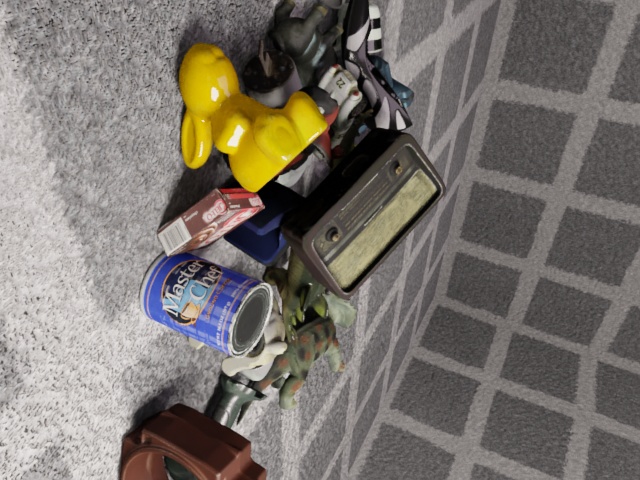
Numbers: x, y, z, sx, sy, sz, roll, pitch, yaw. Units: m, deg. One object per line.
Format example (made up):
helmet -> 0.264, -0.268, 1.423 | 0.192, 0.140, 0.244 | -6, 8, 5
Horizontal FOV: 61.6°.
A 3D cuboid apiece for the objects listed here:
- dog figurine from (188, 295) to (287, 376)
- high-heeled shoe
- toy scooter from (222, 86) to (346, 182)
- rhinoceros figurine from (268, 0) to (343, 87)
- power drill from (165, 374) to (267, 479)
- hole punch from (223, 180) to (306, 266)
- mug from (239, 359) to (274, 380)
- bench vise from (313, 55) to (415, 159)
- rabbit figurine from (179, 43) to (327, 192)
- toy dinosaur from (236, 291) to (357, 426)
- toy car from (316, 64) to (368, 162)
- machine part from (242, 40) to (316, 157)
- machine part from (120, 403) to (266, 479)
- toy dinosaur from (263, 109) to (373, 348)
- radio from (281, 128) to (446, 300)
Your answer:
dog figurine -> -0.091, 0.133, 0.871 | 0.190, 0.173, 0.121 | -1, 120, -62
high-heeled shoe -> 0.105, -0.293, 0.901 | 0.086, 0.145, 0.248 | -93, -171, -54
toy scooter -> -0.038, -0.132, 0.759 | 0.135, 0.184, 0.075 | 32, 39, -51
rhinoceros figurine -> -0.014, -0.285, 0.832 | 0.112, 0.073, 0.190 | -72, 160, -3
power drill -> -0.181, 0.355, 0.973 | 0.207, 0.086, 0.231 | -57, 154, -16
hole punch -> -0.085, -0.043, 0.789 | 0.116, 0.142, 0.092 | -50, 149, -21
mug -> -0.120, 0.208, 1.000 | 0.107, 0.081, 0.109 | 99, 12, -55
bench vise -> 0.077, -0.242, 1.064 | 0.240, 0.129, 0.223 | -47, 166, -6
rabbit figurine -> -0.100, -0.149, 0.642 | 0.162, 0.173, 0.122 | -26, -158, 48
toy dinosaur -> -0.040, 0.231, 1.177 | 0.405, 0.131, 0.192 | -29, 122, -56
toy car -> 0.021, -0.197, 0.860 | 0.056, 0.073, 0.201 | -31, 167, -19
machine part -> -0.055, -0.193, 0.800 | 0.079, 0.079, 0.243 | -64, 160, -20
machine part -> -0.185, 0.353, 0.759 | 0.087, 0.202, 0.200 | -26, 132, -59
toy dinosaur -> -0.002, -0.003, 0.909 | 0.105, 0.199, 0.470 | -2, 117, -27
radio -> 0.062, -0.043, 0.761 | 0.229, 0.073, 0.131 | -47, 125, -11
